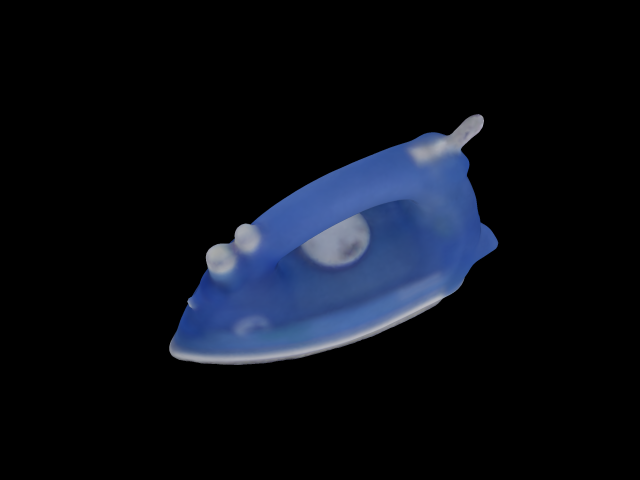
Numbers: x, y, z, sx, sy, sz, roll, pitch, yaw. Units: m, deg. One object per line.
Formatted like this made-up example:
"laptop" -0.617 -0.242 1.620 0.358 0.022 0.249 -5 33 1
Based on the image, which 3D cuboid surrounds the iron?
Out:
"iron" 0.004 0.001 0.400 0.258 0.141 0.118 -25 63 -14
